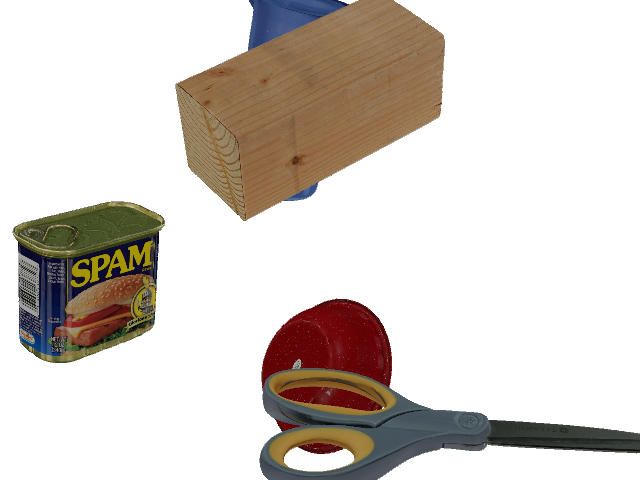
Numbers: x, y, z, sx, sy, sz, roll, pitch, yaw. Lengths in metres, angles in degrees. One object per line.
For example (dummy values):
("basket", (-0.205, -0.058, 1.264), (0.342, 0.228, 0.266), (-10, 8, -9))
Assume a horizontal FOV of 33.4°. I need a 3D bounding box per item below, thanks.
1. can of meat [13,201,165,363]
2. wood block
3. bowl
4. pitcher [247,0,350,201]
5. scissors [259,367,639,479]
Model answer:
("can of meat", (-0.158, 0.028, 0.733), (0.058, 0.084, 0.101), (23, 27, 35))
("wood block", (-0.004, -0.115, 0.883), (0.205, 0.091, 0.090), (-29, 51, -24))
("bowl", (-0.008, 0.131, 1.077), (0.162, 0.162, 0.055), (0, -17, 42))
("pitcher", (-0.026, -0.172, 1.292), (0.144, 0.243, 0.149), (6, 23, -15))
("scissors", (0.059, 0.101, 0.512), (0.202, 0.016, 0.096), (11, 31, 20))
